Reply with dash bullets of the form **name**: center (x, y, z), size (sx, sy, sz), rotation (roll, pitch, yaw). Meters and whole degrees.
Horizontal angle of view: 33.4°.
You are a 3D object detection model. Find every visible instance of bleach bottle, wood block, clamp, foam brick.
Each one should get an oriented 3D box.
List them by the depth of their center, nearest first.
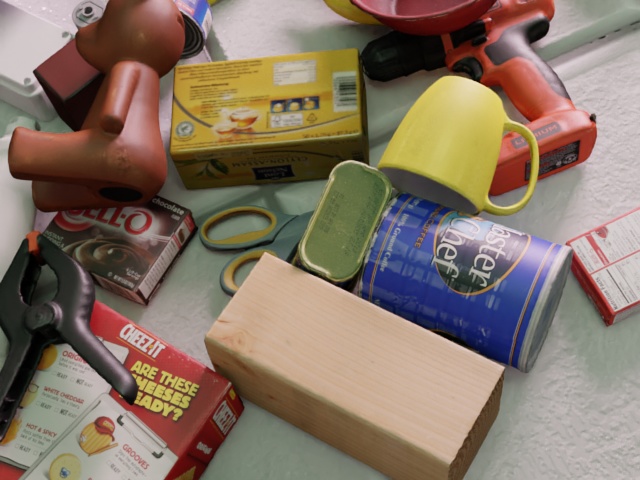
- **wood block**: center (0.026, 0.106, 0.815), size (0.206, 0.090, 0.090), rotation (25, 63, 20)
- **clamp**: center (-0.218, 0.074, 0.823), size (0.120, 0.039, 0.171), rotation (-21, 57, -9)
- **bleach bottle**: center (-0.280, 0.002, 0.916), size (0.068, 0.103, 0.250), rotation (22, 60, -27)
- **foam brick**: center (-0.219, -0.135, 0.986), size (0.051, 0.078, 0.053), rotation (-42, 67, -13)

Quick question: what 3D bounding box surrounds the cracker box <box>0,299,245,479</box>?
- **cracker box**: center (-0.186, 0.170, 0.831), size (0.164, 0.072, 0.213), rotation (28, 70, 20)

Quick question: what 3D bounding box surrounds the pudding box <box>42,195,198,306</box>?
- **pudding box**: center (-0.177, -0.004, 0.934), size (0.114, 0.039, 0.090), rotation (24, 68, 19)

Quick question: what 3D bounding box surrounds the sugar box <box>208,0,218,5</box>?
- **sugar box**: center (-0.134, -0.318, 1.082), size (0.093, 0.048, 0.176), rotation (-33, 65, -8)

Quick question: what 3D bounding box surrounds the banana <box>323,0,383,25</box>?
- **banana**: center (0.087, -0.239, 1.004), size (0.198, 0.037, 0.069), rotation (-5, 88, 2)

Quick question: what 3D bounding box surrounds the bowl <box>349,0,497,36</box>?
- **bowl**: center (0.102, -0.231, 0.937), size (0.162, 0.055, 0.162), rotation (-10, 51, 13)

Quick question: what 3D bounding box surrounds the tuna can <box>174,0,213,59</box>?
- **tuna can**: center (-0.145, -0.210, 1.006), size (0.086, 0.086, 0.033), rotation (9, 64, 13)

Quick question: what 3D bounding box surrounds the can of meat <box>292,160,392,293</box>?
- **can of meat**: center (0.018, -0.007, 0.867), size (0.057, 0.084, 0.102), rotation (23, 78, 2)

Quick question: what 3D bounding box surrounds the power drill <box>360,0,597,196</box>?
- **power drill**: center (0.144, -0.134, 0.939), size (0.184, 0.057, 0.188), rotation (-22, 63, 2)

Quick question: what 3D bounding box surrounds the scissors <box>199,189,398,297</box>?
- **scissors**: center (-0.006, 0.001, 0.918), size (0.202, 0.016, 0.096), rotation (-4, 65, 7)

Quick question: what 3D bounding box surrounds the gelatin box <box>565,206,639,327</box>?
- **gelatin box**: center (0.252, 0.018, 0.861), size (0.089, 0.030, 0.073), rotation (-25, 64, -4)

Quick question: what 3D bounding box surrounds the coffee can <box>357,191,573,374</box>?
- **coffee can**: center (0.113, 0.031, 0.834), size (0.140, 0.103, 0.102), rotation (20, 68, 18)
